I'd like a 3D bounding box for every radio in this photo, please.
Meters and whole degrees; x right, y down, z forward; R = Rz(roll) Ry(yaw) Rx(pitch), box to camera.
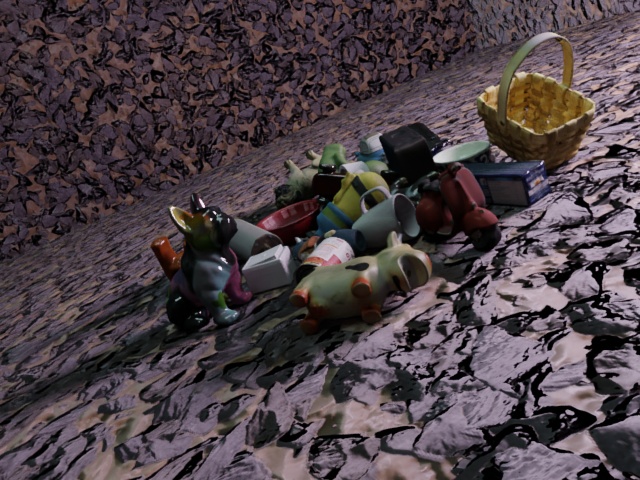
[{"bbox_3d":[0.197,-0.171,1.181,0.073,0.131,0.230,-23,17,4],"label":"radio"}]

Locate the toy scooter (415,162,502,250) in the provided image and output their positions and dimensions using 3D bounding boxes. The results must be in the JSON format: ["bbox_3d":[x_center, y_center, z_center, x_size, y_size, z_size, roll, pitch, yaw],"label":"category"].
[{"bbox_3d":[0.205,-0.060,0.847,0.075,0.135,0.184,-29,18,-17],"label":"toy scooter"}]

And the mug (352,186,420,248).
[{"bbox_3d":[0.105,-0.035,0.952,0.107,0.109,0.081,-26,16,36],"label":"mug"}]

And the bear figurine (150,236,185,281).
[{"bbox_3d":[-0.267,0.016,1.201,0.120,0.131,0.196,1,31,21],"label":"bear figurine"}]

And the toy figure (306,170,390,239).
[{"bbox_3d":[0.057,-0.052,1.030,0.180,0.089,0.082,-51,-16,1],"label":"toy figure"}]

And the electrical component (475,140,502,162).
[{"bbox_3d":[0.358,-0.190,1.201,0.078,0.045,0.102,-51,16,2],"label":"electrical component"}]

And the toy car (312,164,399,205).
[{"bbox_3d":[0.081,-0.111,1.137,0.202,0.089,0.053,7,12,17],"label":"toy car"}]

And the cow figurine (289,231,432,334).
[{"bbox_3d":[0.064,0.058,0.764,0.195,0.085,0.127,-16,25,22],"label":"cow figurine"}]

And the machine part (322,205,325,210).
[{"bbox_3d":[0.035,-0.055,1.173,0.084,0.039,0.139,-12,15,-5],"label":"machine part"}]

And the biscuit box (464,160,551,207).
[{"bbox_3d":[0.309,-0.103,0.970,0.063,0.059,0.203,-31,20,-22],"label":"biscuit box"}]

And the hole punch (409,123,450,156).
[{"bbox_3d":[0.248,-0.224,1.381,0.142,0.092,0.116,-24,49,-15],"label":"hole punch"}]

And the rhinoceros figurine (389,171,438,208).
[{"bbox_3d":[0.190,-0.076,1.010,0.112,0.073,0.190,-33,20,-34],"label":"rhinoceros figurine"}]

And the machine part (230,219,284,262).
[{"bbox_3d":[-0.145,0.007,1.117,0.079,0.079,0.243,-30,27,-24],"label":"machine part"}]

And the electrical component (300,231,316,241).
[{"bbox_3d":[-0.002,-0.003,1.108,0.063,0.021,0.094,-33,22,-31],"label":"electrical component"}]

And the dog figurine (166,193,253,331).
[{"bbox_3d":[-0.213,0.035,0.928,0.192,0.219,0.108,-12,17,26],"label":"dog figurine"}]

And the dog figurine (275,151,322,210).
[{"bbox_3d":[-0.031,-0.143,1.458,0.172,0.121,0.191,-20,32,16],"label":"dog figurine"}]

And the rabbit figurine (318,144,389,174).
[{"bbox_3d":[0.084,-0.169,1.348,0.170,0.121,0.159,0,28,17],"label":"rabbit figurine"}]

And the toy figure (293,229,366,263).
[{"bbox_3d":[0.008,0.015,0.969,0.155,0.064,0.058,-14,5,36],"label":"toy figure"}]

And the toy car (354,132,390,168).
[{"bbox_3d":[0.154,-0.246,1.499,0.109,0.102,0.162,-24,16,-3],"label":"toy car"}]
